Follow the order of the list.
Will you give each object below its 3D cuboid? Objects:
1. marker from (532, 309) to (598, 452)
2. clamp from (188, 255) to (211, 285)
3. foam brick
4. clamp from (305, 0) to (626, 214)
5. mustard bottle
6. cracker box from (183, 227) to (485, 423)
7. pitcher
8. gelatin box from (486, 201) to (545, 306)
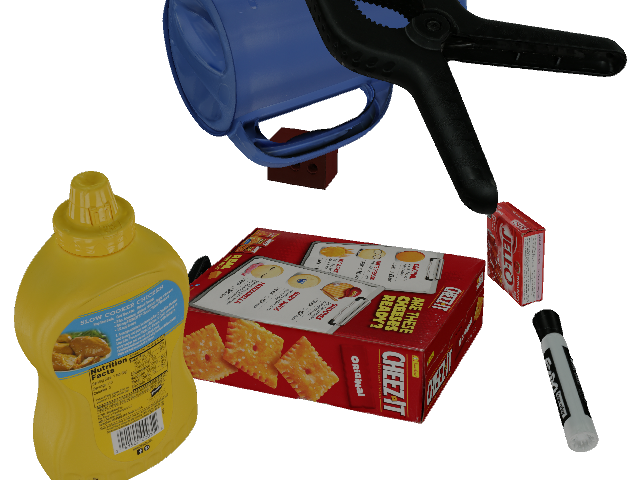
[{"bbox_3d":[0.159,0.088,0.702,0.020,0.020,0.121,0,37,-2],"label":"marker"},{"bbox_3d":[-0.127,0.063,1.146,0.120,0.039,0.171,-6,25,35],"label":"clamp"},{"bbox_3d":[-0.022,-0.101,1.305,0.078,0.053,0.051,10,31,17],"label":"foam brick"},{"bbox_3d":[0.065,-0.113,0.656,0.210,0.164,0.036,30,-33,12],"label":"clamp"},{"bbox_3d":[-0.116,0.047,0.581,0.096,0.192,0.058,-23,44,-30],"label":"mustard bottle"},{"bbox_3d":[0.008,0.062,0.857,0.214,0.072,0.164,8,26,23],"label":"cracker box"},{"bbox_3d":[0.003,-0.170,0.897,0.242,0.149,0.145,-19,36,-25],"label":"pitcher"},{"bbox_3d":[0.204,0.013,1.125,0.030,0.089,0.073,-15,30,-16],"label":"gelatin box"}]
